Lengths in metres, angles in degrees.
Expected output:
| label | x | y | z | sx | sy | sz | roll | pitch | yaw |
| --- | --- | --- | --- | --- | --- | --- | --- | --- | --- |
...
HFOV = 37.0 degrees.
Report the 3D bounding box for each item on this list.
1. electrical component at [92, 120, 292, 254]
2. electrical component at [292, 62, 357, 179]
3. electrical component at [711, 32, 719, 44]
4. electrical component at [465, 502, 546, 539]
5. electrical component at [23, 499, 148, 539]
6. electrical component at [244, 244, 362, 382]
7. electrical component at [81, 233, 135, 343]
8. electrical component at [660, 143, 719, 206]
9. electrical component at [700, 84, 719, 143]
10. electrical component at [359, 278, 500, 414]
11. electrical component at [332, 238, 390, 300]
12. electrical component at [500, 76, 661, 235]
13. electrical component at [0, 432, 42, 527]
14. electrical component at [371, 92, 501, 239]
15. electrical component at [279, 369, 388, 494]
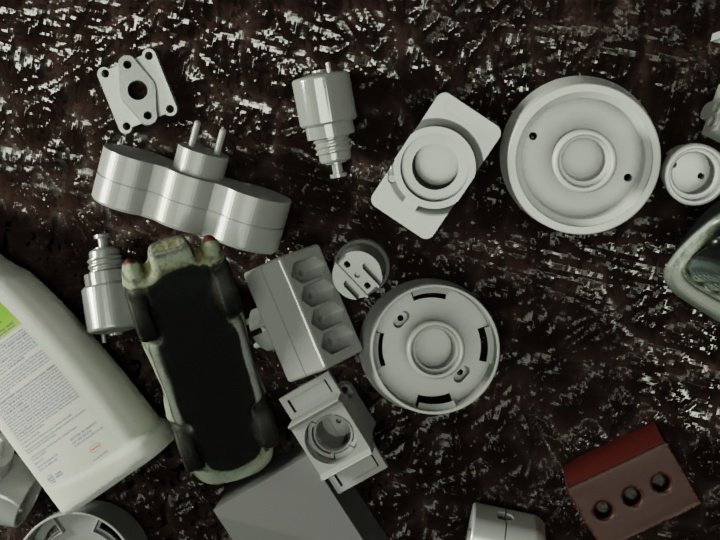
| label | x | y | z | sx | sy | sz | roll | pitch | yaw |
| --- | --- | --- | --- | --- | --- | --- | --- | --- | --- |
| electrical component | -0.114 | -0.067 | 0.755 | 0.138 | 0.052 | 0.073 | 18 | 102 | 3 |
| electrical component | -0.022 | -0.103 | 0.743 | 0.040 | 0.040 | 0.078 | -9 | 99 | 9 |
| electrical component | 0.276 | -0.156 | 0.696 | 0.081 | 0.042 | 0.063 | 14 | 100 | 4 |
| electrical component | 0.103 | 0.224 | 0.781 | 0.059 | 0.053 | 0.095 | 11 | 102 | 5 |
| electrical component | -0.209 | 0.227 | 0.815 | 0.099 | 0.064 | 0.099 | 1 | 101 | 7 |
| electrical component | -0.053 | 0.036 | 0.767 | 0.076 | 0.047 | 0.083 | -23 | 90 | 37 |
| electrical component | -0.183 | 0.013 | 0.785 | 0.040 | 0.040 | 0.078 | -10 | 85 | 9 |
| electrical component | 0.220 | -0.065 | 0.717 | 0.040 | 0.046 | 0.040 | 1 | 100 | 7 |
| electrical component | 0.264 | -0.097 | 0.701 | 0.055 | 0.066 | 0.048 | 22 | 84 | -12 |
| electrical component | 0.050 | 0.055 | 0.764 | 0.099 | 0.064 | 0.099 | 0 | 90 | -2 |
| electrical component | 0.000 | 0.000 | 0.756 | 0.040 | 0.046 | 0.040 | 1 | 100 | 5 |
| electrical component | 0.148 | -0.075 | 0.717 | 0.108 | 0.060 | 0.108 | 1 | 101 | 7 |
| electrical component | -0.282 | 0.148 | 0.811 | 0.077 | 0.044 | 0.079 | 24 | 129 | 2 |
| electrical component | 0.052 | -0.072 | 0.732 | 0.050 | 0.055 | 0.089 | 34 | 103 | 0 |
| electrical component | -0.017 | 0.112 | 0.770 | 0.042 | 0.064 | 0.081 | -30 | 95 | 12 |
